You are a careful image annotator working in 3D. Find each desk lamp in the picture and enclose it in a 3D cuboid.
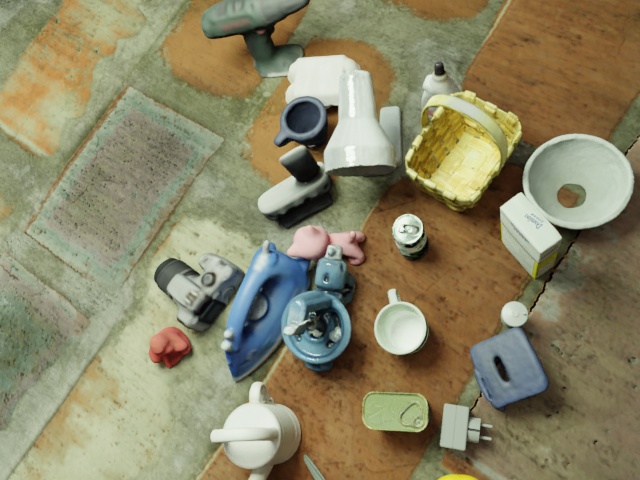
[{"bbox_3d":[0.077,-0.185,1.005,0.117,0.214,0.203,-4,73,14],"label":"desk lamp"}]

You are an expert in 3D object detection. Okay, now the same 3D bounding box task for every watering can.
[{"bbox_3d":[-0.102,0.319,0.911,0.101,0.194,0.172,-26,68,7],"label":"watering can"}]

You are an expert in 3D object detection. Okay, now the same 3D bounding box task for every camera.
[{"bbox_3d":[-0.239,0.077,1.072,0.136,0.101,0.143,34,85,22],"label":"camera"}]

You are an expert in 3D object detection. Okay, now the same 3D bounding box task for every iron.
[{"bbox_3d":[-0.117,0.123,1.003,0.118,0.142,0.258,20,80,20],"label":"iron"}]

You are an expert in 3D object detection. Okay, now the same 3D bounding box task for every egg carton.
[{"bbox_3d":[0.006,-0.311,1.141,0.150,0.069,0.107,0,74,15],"label":"egg carton"}]

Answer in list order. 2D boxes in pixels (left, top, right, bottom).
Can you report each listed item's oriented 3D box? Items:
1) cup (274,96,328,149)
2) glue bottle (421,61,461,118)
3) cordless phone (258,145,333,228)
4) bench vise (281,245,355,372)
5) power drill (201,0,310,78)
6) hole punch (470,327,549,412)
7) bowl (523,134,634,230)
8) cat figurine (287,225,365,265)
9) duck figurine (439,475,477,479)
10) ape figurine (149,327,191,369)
[{"bbox_3d":[-0.031,-0.208,1.105,0.118,0.095,0.091,-41,68,0],"label":"cup"},{"bbox_3d":[0.214,-0.264,1.014,0.078,0.173,0.037,16,78,19],"label":"glue bottle"},{"bbox_3d":[-0.060,-0.107,1.034,0.147,0.185,0.094,-33,68,4],"label":"cordless phone"},{"bbox_3d":[-0.014,0.104,0.938,0.121,0.220,0.207,-9,71,13],"label":"bench vise"},{"bbox_3d":[-0.105,-0.410,1.126,0.229,0.209,0.075,-2,73,15],"label":"power drill"},{"bbox_3d":[0.292,0.203,0.894,0.101,0.091,0.108,-24,69,7],"label":"hole punch"},{"bbox_3d":[0.423,-0.087,0.956,0.167,0.075,0.167,-4,72,14],"label":"bowl"},{"bbox_3d":[0.009,0.004,1.018,0.127,0.118,0.067,-7,72,13],"label":"cat figurine"},{"bbox_3d":[0.201,0.398,0.862,0.104,0.086,0.077,-24,69,7],"label":"duck figurine"},{"bbox_3d":[-0.283,0.194,1.053,0.077,0.092,0.076,-2,73,15],"label":"ape figurine"}]
